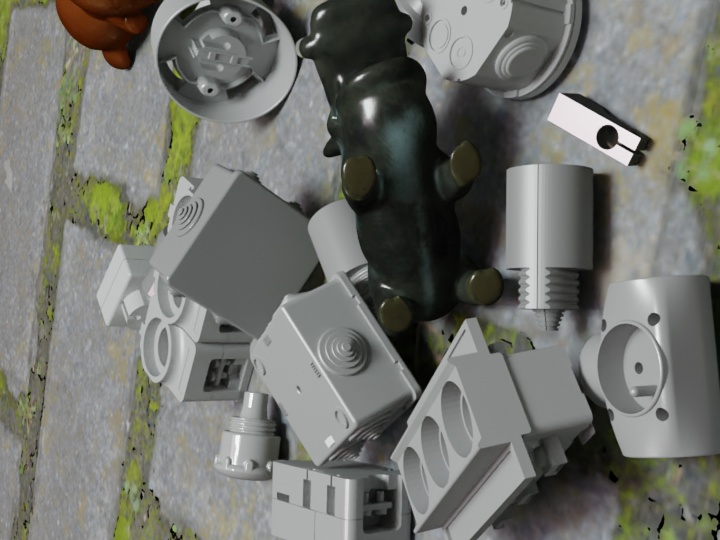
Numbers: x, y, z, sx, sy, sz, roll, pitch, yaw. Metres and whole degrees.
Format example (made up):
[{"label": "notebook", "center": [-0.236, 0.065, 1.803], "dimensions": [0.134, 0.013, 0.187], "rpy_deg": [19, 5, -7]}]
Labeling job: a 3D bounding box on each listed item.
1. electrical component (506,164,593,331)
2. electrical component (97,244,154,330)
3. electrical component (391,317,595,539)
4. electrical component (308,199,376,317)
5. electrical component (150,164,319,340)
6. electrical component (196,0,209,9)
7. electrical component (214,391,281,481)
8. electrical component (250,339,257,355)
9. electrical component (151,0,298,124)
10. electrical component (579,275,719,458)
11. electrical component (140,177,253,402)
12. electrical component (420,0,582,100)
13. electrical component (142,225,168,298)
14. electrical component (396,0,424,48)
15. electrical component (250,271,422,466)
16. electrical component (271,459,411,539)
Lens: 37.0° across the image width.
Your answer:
[{"label": "electrical component", "center": [0.095, -0.010, 0.540], "dimensions": [0.043, 0.043, 0.081], "rpy_deg": [-3, 85, 54]}, {"label": "electrical component", "center": [-0.188, 0.028, 0.931], "dimensions": [0.065, 0.047, 0.076], "rpy_deg": [-58, 44, 34]}, {"label": "electrical component", "center": [0.063, 0.084, 0.533], "dimensions": [0.121, 0.063, 0.078], "rpy_deg": [110, 146, -57]}, {"label": "electrical component", "center": [0.000, 0.000, 0.672], "dimensions": [0.043, 0.043, 0.081], "rpy_deg": [-51, 49, 39]}, {"label": "electrical component", "center": [-0.082, -0.013, 0.730], "dimensions": [0.099, 0.100, 0.048], "rpy_deg": [-57, 33, -3]}, {"label": "electrical component", "center": [-0.103, -0.210, 0.837], "dimensions": [0.065, 0.044, 0.044], "rpy_deg": [-38, 57, 52]}, {"label": "electrical component", "center": [-0.078, 0.119, 0.774], "dimensions": [0.048, 0.048, 0.062], "rpy_deg": [-3, 79, 54]}, {"label": "electrical component", "center": [-0.049, 0.062, 0.739], "dimensions": [0.065, 0.044, 0.044], "rpy_deg": [24, 107, 58]}, {"label": "electrical component", "center": [-0.102, -0.161, 0.786], "dimensions": [0.099, 0.099, 0.064], "rpy_deg": [-63, 35, 29]}, {"label": "electrical component", "center": [0.127, 0.045, 0.491], "dimensions": [0.079, 0.044, 0.077], "rpy_deg": [-15, 77, 62]}, {"label": "electrical component", "center": [-0.116, 0.015, 0.819], "dimensions": [0.089, 0.062, 0.150], "rpy_deg": [40, 119, 49]}, {"label": "electrical component", "center": [0.074, -0.133, 0.572], "dimensions": [0.080, 0.051, 0.080], "rpy_deg": [-6, 82, 54]}, {"label": "electrical component", "center": [-0.150, -0.004, 0.883], "dimensions": [0.045, 0.045, 0.055], "rpy_deg": [53, 128, 42]}, {"label": "electrical component", "center": [0.045, -0.157, 0.625], "dimensions": [0.046, 0.040, 0.040], "rpy_deg": [-52, 48, 31]}, {"label": "electrical component", "center": [-0.019, 0.063, 0.650], "dimensions": [0.099, 0.048, 0.099], "rpy_deg": [57, 150, 13]}, {"label": "electrical component", "center": [-0.013, 0.151, 0.672], "dimensions": [0.089, 0.050, 0.055], "rpy_deg": [-2, 86, 54]}]
